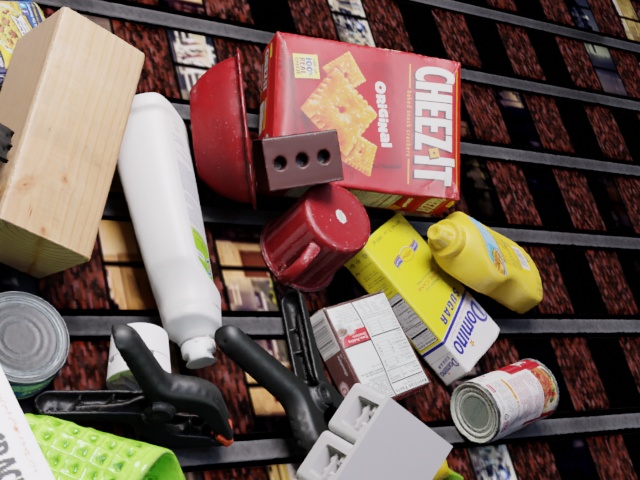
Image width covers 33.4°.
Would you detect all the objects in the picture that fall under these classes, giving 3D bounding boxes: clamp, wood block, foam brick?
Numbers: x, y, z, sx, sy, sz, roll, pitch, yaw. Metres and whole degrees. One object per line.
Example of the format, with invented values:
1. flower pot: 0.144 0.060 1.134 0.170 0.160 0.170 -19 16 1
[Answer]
1. clamp: -0.135 0.127 0.886 0.171 0.120 0.039 20 43 -31
2. wood block: -0.233 -0.084 0.929 0.090 0.091 0.206 28 60 -36
3. foam brick: -0.023 -0.079 1.053 0.078 0.051 0.053 -10 97 -13
4. clamp: -0.008 0.144 1.007 0.210 0.036 0.164 57 25 -4

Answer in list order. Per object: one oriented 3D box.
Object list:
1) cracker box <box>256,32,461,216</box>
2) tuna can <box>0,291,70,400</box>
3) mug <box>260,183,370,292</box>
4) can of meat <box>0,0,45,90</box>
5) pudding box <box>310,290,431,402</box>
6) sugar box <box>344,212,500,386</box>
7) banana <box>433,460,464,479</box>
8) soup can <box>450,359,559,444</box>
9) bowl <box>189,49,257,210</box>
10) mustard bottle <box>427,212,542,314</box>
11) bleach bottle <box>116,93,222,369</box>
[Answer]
1. cracker box: 0.043 -0.123 1.149 0.213 0.072 0.164 6 76 -15
2. tuna can: -0.252 0.086 0.881 0.086 0.034 0.086 19 52 -26
3. mug: -0.007 0.001 1.085 0.093 0.082 0.117 43 45 -5
4. can of meat: -0.299 -0.180 1.009 0.083 0.058 0.102 -9 68 -42
5. pudding box: 0.049 0.115 1.083 0.089 0.039 0.113 -13 72 -41
6. sugar box: 0.112 0.062 1.158 0.176 0.048 0.093 47 42 2
7. banana: 0.075 0.255 1.008 0.069 0.037 0.197 51 45 3
8. soup can: 0.196 0.171 1.133 0.102 0.069 0.068 -12 70 -40
9. bowl: -0.098 -0.108 1.068 0.055 0.162 0.162 -6 60 -3
10. mustard bottle: 0.175 0.018 1.181 0.191 0.058 0.096 26 35 -50
11. bleach bottle: -0.138 -0.005 0.986 0.102 0.068 0.251 55 18 -66
